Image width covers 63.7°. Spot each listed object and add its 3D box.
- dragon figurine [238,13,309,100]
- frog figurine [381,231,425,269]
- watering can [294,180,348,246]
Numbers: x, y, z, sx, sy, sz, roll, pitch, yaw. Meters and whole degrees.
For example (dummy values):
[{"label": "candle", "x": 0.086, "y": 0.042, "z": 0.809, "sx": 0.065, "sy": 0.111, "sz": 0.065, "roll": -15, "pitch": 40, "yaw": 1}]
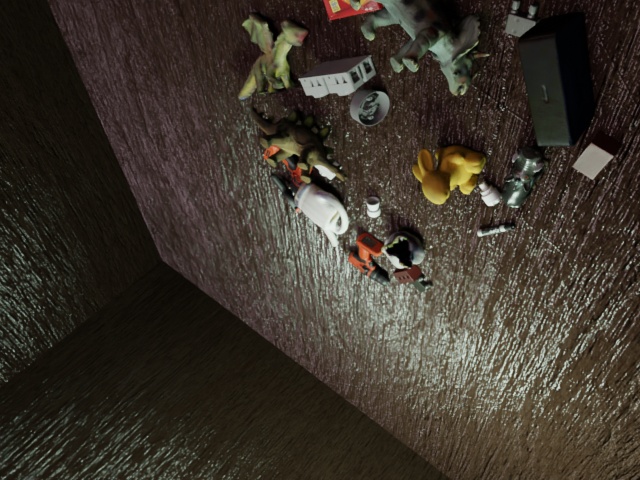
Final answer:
[{"label": "dragon figurine", "x": -0.174, "y": -0.567, "z": 1.579, "sx": 0.410, "sy": 0.123, "sz": 0.240, "roll": 6, "pitch": 113, "yaw": 48}, {"label": "frog figurine", "x": 0.279, "y": 0.036, "z": 1.696, "sx": 0.138, "sy": 0.123, "sz": 0.159, "roll": 13, "pitch": 179, "yaw": 19}, {"label": "watering can", "x": 0.006, "y": -0.095, "z": 1.881, "sx": 0.226, "sy": 0.105, "sz": 0.341, "roll": 42, "pitch": 160, "yaw": 12}]
